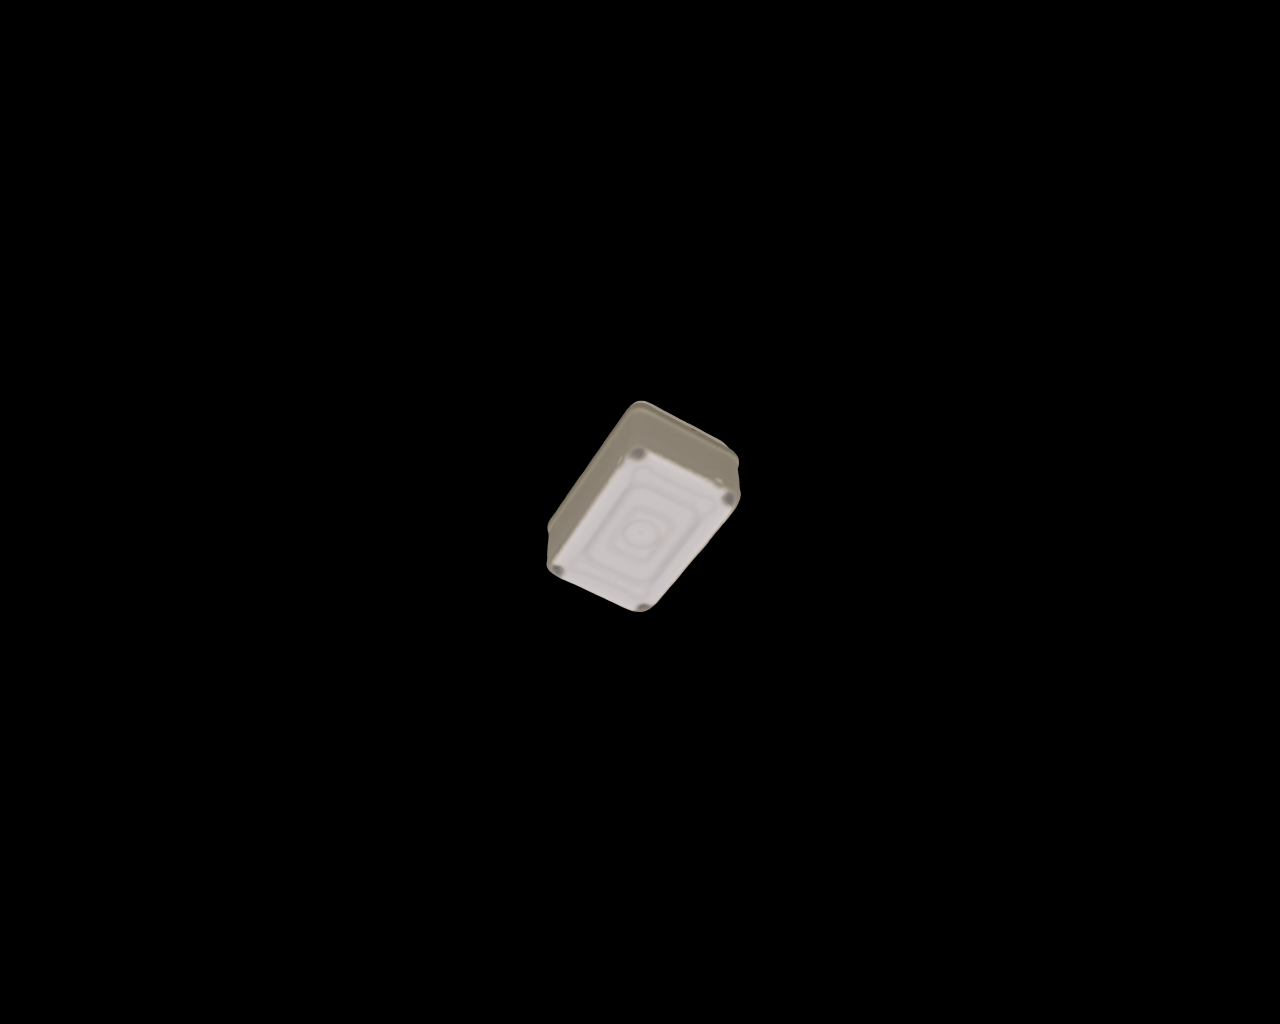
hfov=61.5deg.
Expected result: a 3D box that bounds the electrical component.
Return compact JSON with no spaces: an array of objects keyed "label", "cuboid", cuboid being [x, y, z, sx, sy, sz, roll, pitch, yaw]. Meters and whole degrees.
[{"label":"electrical component","cuboid":[0.001,-0.003,0.650,0.078,0.113,0.057,27,32,-18]}]
